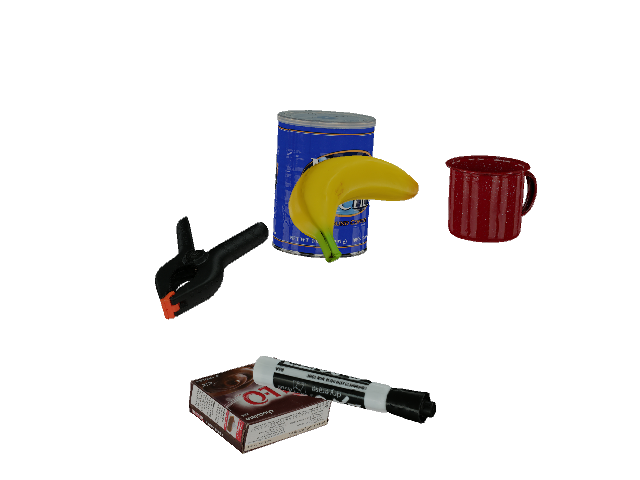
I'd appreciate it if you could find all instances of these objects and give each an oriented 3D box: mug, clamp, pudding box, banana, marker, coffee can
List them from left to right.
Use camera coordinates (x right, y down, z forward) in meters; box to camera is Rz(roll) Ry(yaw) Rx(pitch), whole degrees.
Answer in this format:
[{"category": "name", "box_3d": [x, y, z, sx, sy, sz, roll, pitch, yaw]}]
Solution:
[{"category": "clamp", "box_3d": [-0.132, 0.026, 1.246, 0.120, 0.039, 0.171, -6, 38, 19]}, {"category": "pudding box", "box_3d": [-0.059, 0.159, 1.046, 0.113, 0.039, 0.090, -13, 29, -41]}, {"category": "coffee can", "box_3d": [0.003, -0.061, 1.121, 0.103, 0.140, 0.103, 3, 13, -1]}, {"category": "marker", "box_3d": [0.014, 0.092, 0.662, 0.121, 0.020, 0.020, 9, 4, 26]}, {"category": "banana", "box_3d": [0.022, -0.036, 0.858, 0.037, 0.069, 0.197, -34, 2, 31]}, {"category": "mug", "box_3d": [0.195, -0.048, 1.202, 0.117, 0.081, 0.093, -9, 19, -31]}]
